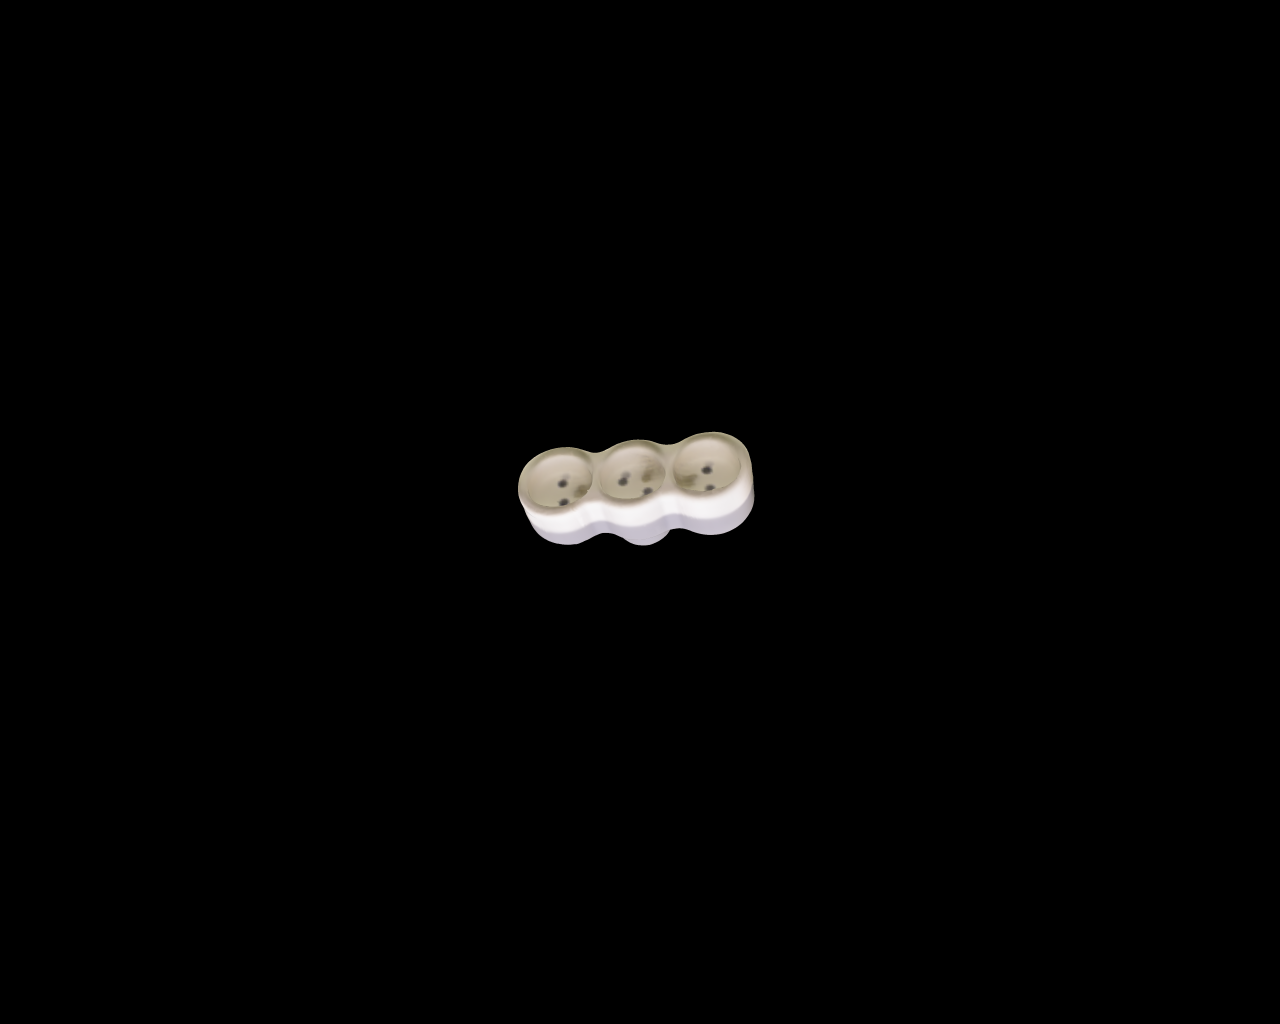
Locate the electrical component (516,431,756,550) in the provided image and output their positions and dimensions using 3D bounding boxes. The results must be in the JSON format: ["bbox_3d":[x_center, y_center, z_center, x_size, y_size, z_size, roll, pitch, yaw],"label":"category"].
[{"bbox_3d":[0.001,-0.003,0.650,0.138,0.052,0.073,-5,-35,7],"label":"electrical component"}]
